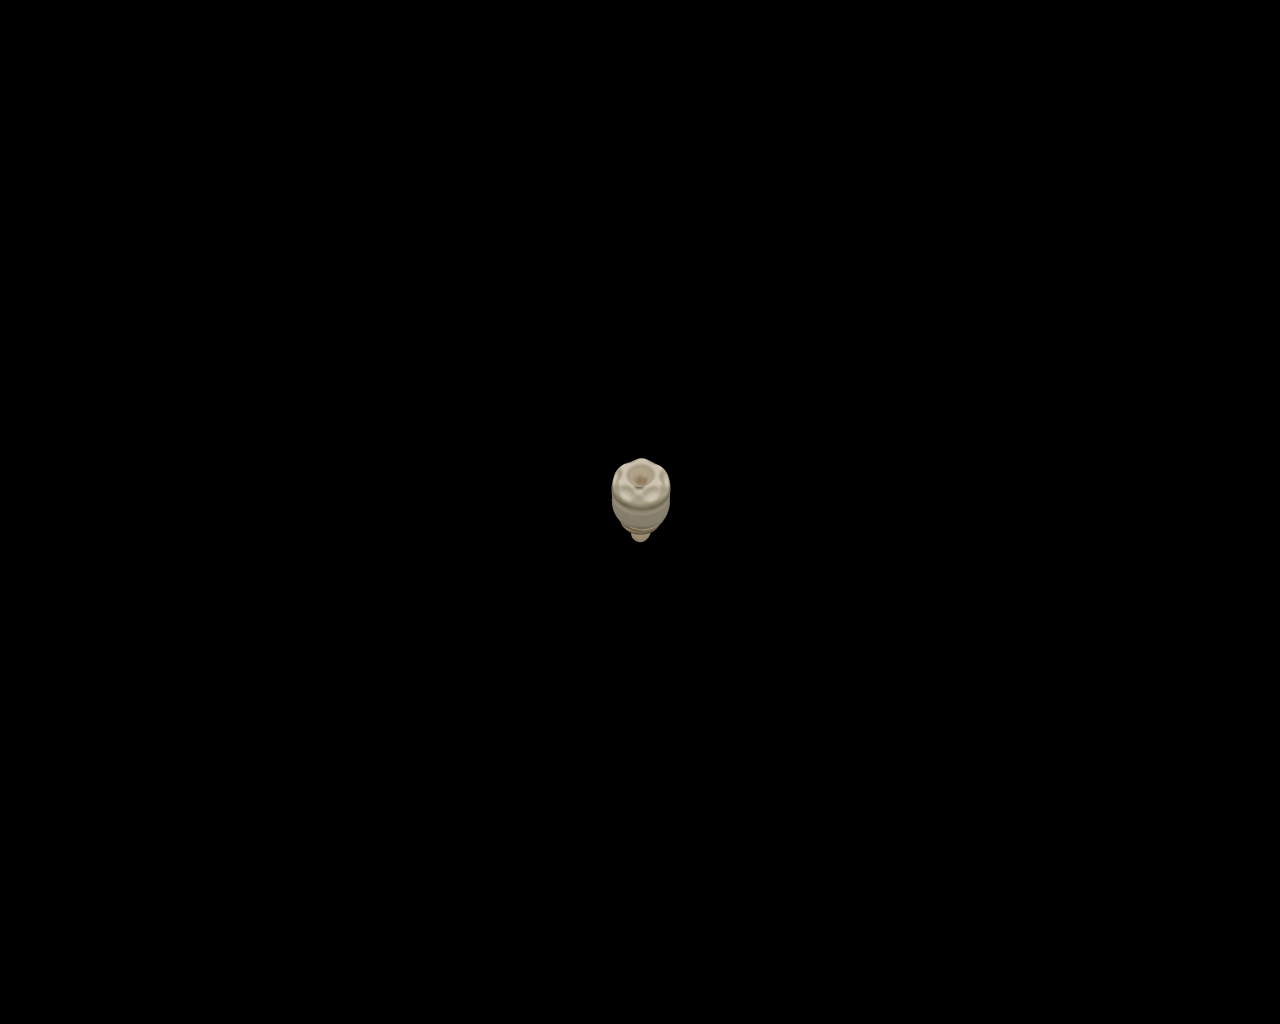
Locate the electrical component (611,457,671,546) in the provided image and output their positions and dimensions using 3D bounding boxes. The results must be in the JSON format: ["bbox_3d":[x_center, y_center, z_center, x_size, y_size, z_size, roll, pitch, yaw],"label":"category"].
[{"bbox_3d":[0.001,-0.003,0.650,0.035,0.035,0.061,0,-41,0],"label":"electrical component"}]
